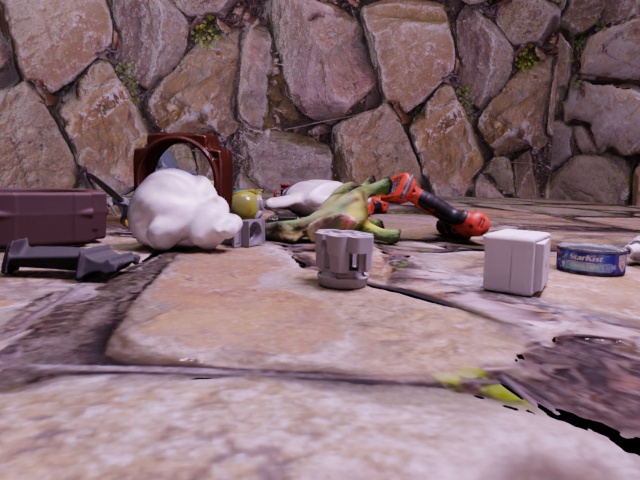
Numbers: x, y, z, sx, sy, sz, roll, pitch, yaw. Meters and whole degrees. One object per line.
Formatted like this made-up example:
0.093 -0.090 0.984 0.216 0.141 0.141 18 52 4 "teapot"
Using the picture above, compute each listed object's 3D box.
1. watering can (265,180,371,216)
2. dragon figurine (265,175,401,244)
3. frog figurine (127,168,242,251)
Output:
-0.030 -0.111 1.389 0.348 0.103 0.225 -4 8 -33 "watering can"
0.003 -0.049 0.974 0.243 0.121 0.412 -9 8 -15 "dragon figurine"
-0.205 -0.038 0.778 0.160 0.120 0.140 17 46 34 "frog figurine"
